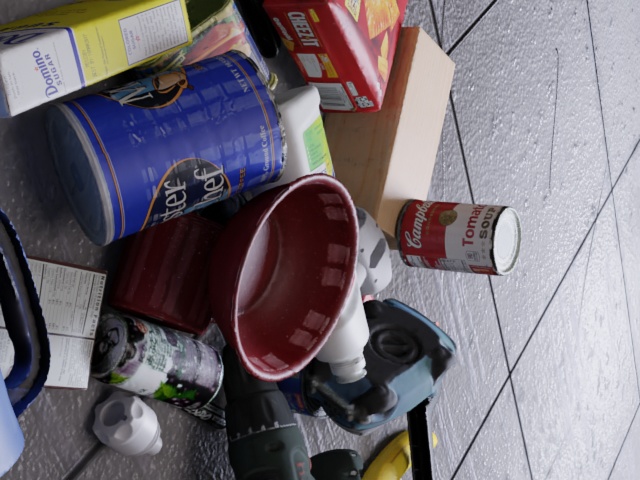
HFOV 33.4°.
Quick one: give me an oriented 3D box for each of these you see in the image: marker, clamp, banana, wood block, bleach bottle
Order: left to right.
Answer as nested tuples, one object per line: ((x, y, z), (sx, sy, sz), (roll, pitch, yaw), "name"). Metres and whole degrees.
((-0.108, 0.142, 0.915), (0.121, 0.020, 0.020), (41, 60, -52), "marker")
((-0.076, -0.229, 0.895), (0.120, 0.039, 0.171), (-35, 126, -56), "clamp")
((-0.006, 0.001, 0.914), (0.102, 0.068, 0.251), (-52, 128, -66), "bleach bottle")
((0.061, -0.102, 1.079), (0.090, 0.090, 0.206), (30, 70, -55), "wood block")
((0.085, 0.262, 1.222), (0.197, 0.037, 0.070), (-40, 147, -46), "banana")
((0.101, 0.168, 1.194), (0.164, 0.036, 0.210), (55, 36, -41), "clamp")

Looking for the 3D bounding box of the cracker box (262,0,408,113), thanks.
((0.029, -0.251, 0.996), (0.164, 0.072, 0.213), (56, 44, -55), "cracker box")

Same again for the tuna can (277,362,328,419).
((-0.007, 0.132, 1.058), (0.086, 0.034, 0.086), (-12, 104, -57), "tuna can")

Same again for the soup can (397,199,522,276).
((0.134, -0.003, 1.027), (0.068, 0.102, 0.068), (-12, 104, -55), "soup can")

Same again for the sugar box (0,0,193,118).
((-0.175, -0.126, 0.703), (0.175, 0.093, 0.048), (-34, 121, -51), "sugar box")

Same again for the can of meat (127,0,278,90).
((-0.096, -0.135, 0.838), (0.102, 0.058, 0.084), (-40, 129, -15), "can of meat")

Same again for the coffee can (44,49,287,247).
((-0.109, -0.067, 0.756), (0.140, 0.103, 0.103), (-22, 116, -24), "coffee can")

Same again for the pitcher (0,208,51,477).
((-0.245, 0.020, 0.586), (0.149, 0.145, 0.243), (-107, -172, -75), "pitcher")

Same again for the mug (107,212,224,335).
((-0.105, 0.028, 0.830), (0.117, 0.093, 0.081), (23, 78, -29), "mug")

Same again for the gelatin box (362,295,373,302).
((0.044, 0.104, 1.136), (0.089, 0.030, 0.073), (54, 51, -46), "gelatin box")

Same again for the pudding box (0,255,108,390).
((-0.202, 0.055, 0.737), (0.113, 0.039, 0.090), (19, 77, -59), "pudding box")

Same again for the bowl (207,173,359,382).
((-0.036, 0.023, 0.808), (0.161, 0.055, 0.162), (-31, 129, -48), "bowl")
